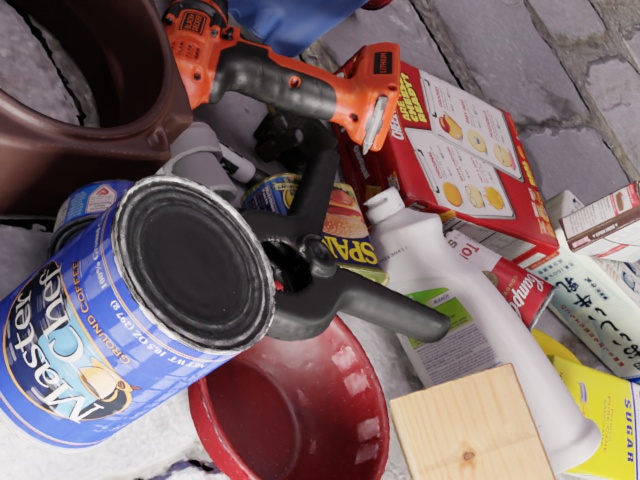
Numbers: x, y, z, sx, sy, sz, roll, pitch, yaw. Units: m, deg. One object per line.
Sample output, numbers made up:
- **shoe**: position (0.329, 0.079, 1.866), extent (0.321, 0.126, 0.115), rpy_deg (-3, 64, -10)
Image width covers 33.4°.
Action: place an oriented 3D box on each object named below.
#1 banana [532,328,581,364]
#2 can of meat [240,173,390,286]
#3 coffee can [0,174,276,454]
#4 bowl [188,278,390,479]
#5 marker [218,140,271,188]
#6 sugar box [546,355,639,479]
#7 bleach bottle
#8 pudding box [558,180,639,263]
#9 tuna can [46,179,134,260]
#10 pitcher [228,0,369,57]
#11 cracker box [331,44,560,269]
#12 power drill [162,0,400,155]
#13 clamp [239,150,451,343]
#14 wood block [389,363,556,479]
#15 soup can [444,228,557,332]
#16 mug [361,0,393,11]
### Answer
- **banana**: position (0.188, 0.112, 0.957), extent (0.197, 0.037, 0.069), rpy_deg (17, 76, -38)
- **can of meat**: position (-0.005, 0.001, 0.805), extent (0.101, 0.058, 0.084), rpy_deg (9, 53, -45)
- **coffee can**: position (-0.107, 0.043, 0.578), extent (0.102, 0.141, 0.103), rpy_deg (30, 43, -32)
- **bowl**: position (-0.030, 0.107, 0.689), extent (0.162, 0.055, 0.162), rpy_deg (29, 43, -31)
- **marker**: position (-0.078, -0.066, 0.806), extent (0.121, 0.020, 0.020), rpy_deg (34, 40, -27)
- **sugar box**: position (0.242, 0.164, 0.942), extent (0.175, 0.048, 0.093), rpy_deg (19, 72, -36)
- **bleach bottle**: position (0.114, 0.070, 0.836), extent (0.251, 0.103, 0.068), rpy_deg (61, 25, 2)
- **pudding box**: position (0.294, -0.015, 0.996), extent (0.113, 0.090, 0.039), rpy_deg (6, 62, -42)
- **tuna can**: position (-0.119, 0.004, 0.645), extent (0.086, 0.086, 0.033), rpy_deg (32, 40, -28)
- **pitcher**: position (0.029, -0.276, 0.906), extent (0.144, 0.243, 0.149), rpy_deg (-8, 73, -54)
- **cracker box**: position (0.111, -0.066, 0.980), extent (0.213, 0.072, 0.164), rpy_deg (16, 50, -40)
- **power drill**: position (-0.033, -0.139, 0.824), extent (0.187, 0.057, 0.184), rpy_deg (12, 37, -5)
- **clamp**: position (-0.002, 0.024, 0.705), extent (0.164, 0.036, 0.209), rpy_deg (52, 34, 9)
- **wood block**: position (0.122, 0.201, 0.724), extent (0.090, 0.091, 0.206), rpy_deg (74, -2, -71)
- **soup can**: position (0.137, 0.043, 0.892), extent (0.102, 0.069, 0.068), rpy_deg (31, 34, 13)
- **mug**: position (0.036, -0.271, 1.036), extent (0.081, 0.093, 0.117), rpy_deg (3, 32, -42)
